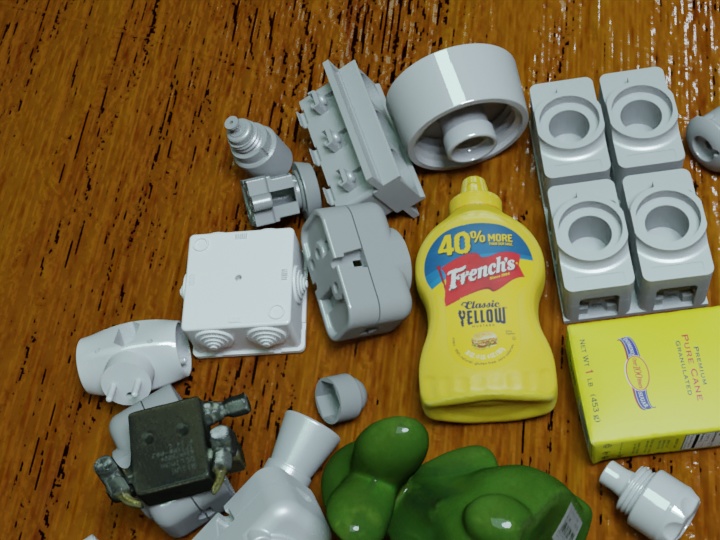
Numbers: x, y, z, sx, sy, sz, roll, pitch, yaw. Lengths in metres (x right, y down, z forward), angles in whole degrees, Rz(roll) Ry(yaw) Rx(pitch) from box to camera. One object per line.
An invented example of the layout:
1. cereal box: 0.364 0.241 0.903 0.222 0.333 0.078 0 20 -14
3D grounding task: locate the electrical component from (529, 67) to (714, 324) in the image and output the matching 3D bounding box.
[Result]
1. electrical component: 0.193 -0.062 0.816 0.105 0.060 0.186 -8 60 6

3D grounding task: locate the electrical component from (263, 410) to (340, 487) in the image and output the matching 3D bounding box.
1. electrical component: -0.048 0.138 0.760 0.044 0.044 0.065 22 72 20

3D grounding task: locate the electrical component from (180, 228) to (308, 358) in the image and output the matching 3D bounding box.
1. electrical component: -0.088 0.016 0.828 0.100 0.048 0.099 -4 61 8

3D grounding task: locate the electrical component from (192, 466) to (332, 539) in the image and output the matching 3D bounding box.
1. electrical component: -0.067 0.185 0.705 0.095 0.054 0.059 -47 25 3

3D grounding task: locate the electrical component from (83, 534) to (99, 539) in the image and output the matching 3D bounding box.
1. electrical component: -0.167 0.241 0.702 0.057 0.078 0.113 -32 61 -12

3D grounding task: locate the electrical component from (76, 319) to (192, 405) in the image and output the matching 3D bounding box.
1. electrical component: -0.171 0.074 0.802 0.077 0.043 0.079 -11 26 4

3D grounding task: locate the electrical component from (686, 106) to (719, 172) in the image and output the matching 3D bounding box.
1. electrical component: 0.289 -0.109 0.835 0.062 0.048 0.048 -31 61 -15

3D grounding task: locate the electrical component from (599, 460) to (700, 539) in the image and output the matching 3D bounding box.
1. electrical component: 0.189 0.150 0.710 0.062 0.043 0.043 32 71 25

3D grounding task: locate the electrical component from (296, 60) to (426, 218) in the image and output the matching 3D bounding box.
1. electrical component: -0.002 -0.099 0.867 0.063 0.079 0.121 -30 58 18

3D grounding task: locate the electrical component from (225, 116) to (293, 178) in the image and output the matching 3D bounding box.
1. electrical component: -0.086 -0.101 0.879 0.040 0.078 0.040 -10 63 21

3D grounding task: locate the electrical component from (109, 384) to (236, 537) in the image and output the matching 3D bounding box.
1. electrical component: -0.136 0.138 0.766 0.059 0.053 0.095 -31 61 -8

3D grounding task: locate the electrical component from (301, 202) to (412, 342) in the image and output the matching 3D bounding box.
1. electrical component: 0.000 0.000 0.806 0.059 0.053 0.095 -9 71 -24

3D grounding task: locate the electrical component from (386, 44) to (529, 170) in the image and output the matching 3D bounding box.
1. electrical component: 0.080 -0.120 0.844 0.108 0.108 0.060 -16 66 1

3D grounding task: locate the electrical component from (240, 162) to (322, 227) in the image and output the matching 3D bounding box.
1. electrical component: -0.063 -0.059 0.862 0.055 0.066 0.048 -14 98 -11
